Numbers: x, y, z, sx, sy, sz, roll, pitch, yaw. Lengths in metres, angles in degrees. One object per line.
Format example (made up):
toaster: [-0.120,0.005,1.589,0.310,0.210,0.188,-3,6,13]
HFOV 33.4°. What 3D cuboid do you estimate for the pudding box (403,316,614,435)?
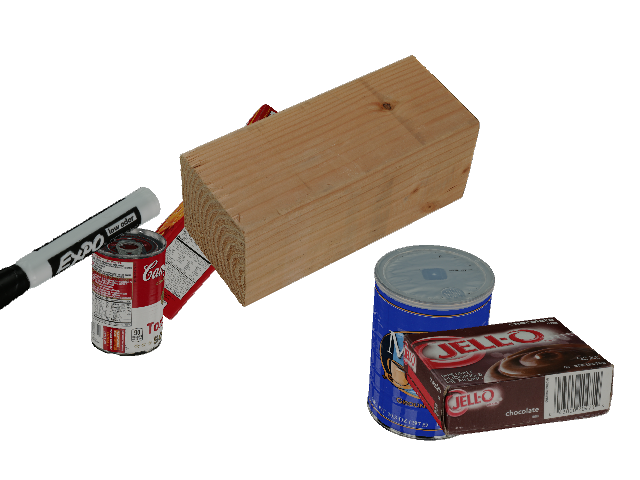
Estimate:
pudding box: [0.119,0.086,0.694,0.113,0.039,0.090,-4,18,-11]

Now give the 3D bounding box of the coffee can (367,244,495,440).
coffee can: [0.095,0.089,0.940,0.103,0.140,0.103,1,28,-1]

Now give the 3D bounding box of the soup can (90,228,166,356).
soup can: [-0.178,0.047,0.984,0.068,0.102,0.068,5,21,-2]

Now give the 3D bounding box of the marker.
marker: [-0.138,0.004,0.584,0.020,0.020,0.120,0,27,46]

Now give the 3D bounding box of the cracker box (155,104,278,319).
cracker box: [-0.116,-0.036,1.198,0.072,0.214,0.164,37,25,-10]

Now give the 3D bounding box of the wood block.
wood block: [0.007,-0.048,0.804,0.205,0.091,0.090,-26,-32,-22]
